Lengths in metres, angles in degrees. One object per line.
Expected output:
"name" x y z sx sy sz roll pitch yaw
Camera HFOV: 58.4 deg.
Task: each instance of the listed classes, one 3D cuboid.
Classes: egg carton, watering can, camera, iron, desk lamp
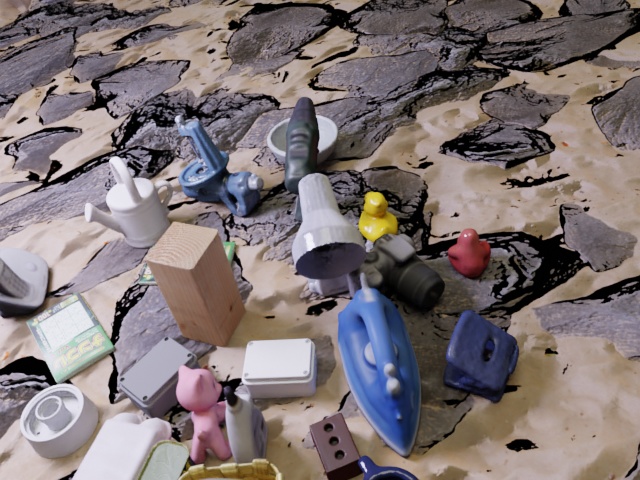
"egg carton" -0.285 0.326 0.831 0.107 0.069 0.150 6 46 15
"watering can" -0.389 -0.079 1.172 0.100 0.194 0.173 22 52 28
"camera" 0.138 0.062 1.004 0.143 0.101 0.136 -33 49 -22
"iron" 0.095 0.177 0.865 0.118 0.142 0.258 -13 44 -3
"desk lamp" 0.009 0.004 1.005 0.118 0.214 0.203 -12 44 -2

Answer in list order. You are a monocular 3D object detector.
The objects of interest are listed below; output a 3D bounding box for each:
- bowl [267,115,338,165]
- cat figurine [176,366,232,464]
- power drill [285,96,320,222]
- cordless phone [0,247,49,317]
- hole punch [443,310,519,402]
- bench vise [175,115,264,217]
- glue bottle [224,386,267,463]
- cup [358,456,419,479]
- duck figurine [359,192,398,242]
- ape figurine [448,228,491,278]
"bowl" -0.036 -0.218 1.339 0.167 0.075 0.167 -5 44 5
"cat figurine" -0.177 0.250 0.854 0.067 0.118 0.127 -13 44 -3
"power drill" -0.028 -0.149 1.170 0.075 0.209 0.229 -3 44 7
"cordless phone" -0.600 0.045 1.089 0.094 0.185 0.147 -16 44 -7
"hole punch" 0.249 0.175 0.877 0.100 0.091 0.109 15 49 23
"bench vise" -0.215 -0.165 1.211 0.207 0.220 0.121 1 45 11
"glue bottle" -0.108 0.253 0.800 0.037 0.173 0.078 -2 45 8
"cup" 0.085 0.342 0.732 0.092 0.095 0.117 -26 46 -16
"duck figurine" 0.114 -0.051 1.134 0.077 0.086 0.104 -15 44 -5
"ape figurine" 0.270 0.016 1.034 0.077 0.092 0.076 3 45 13
